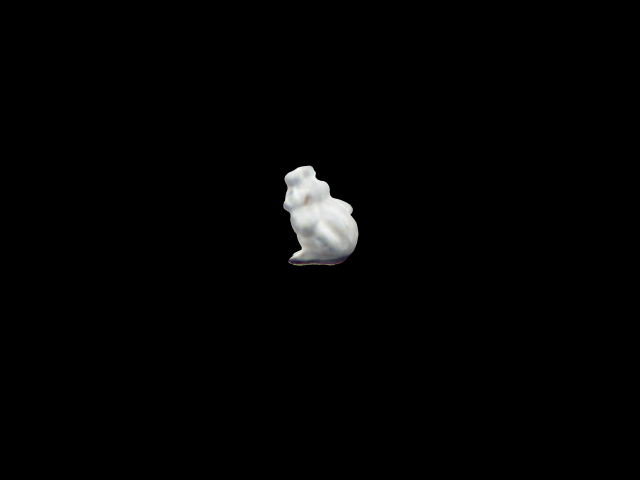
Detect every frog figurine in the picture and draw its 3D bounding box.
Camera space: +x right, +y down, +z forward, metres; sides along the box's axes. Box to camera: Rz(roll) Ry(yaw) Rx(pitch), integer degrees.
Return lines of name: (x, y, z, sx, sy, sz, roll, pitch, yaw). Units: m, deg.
frog figurine: (0.003, -0.043, 0.850, 0.123, 0.158, 0.138, 12, 18, 42)
